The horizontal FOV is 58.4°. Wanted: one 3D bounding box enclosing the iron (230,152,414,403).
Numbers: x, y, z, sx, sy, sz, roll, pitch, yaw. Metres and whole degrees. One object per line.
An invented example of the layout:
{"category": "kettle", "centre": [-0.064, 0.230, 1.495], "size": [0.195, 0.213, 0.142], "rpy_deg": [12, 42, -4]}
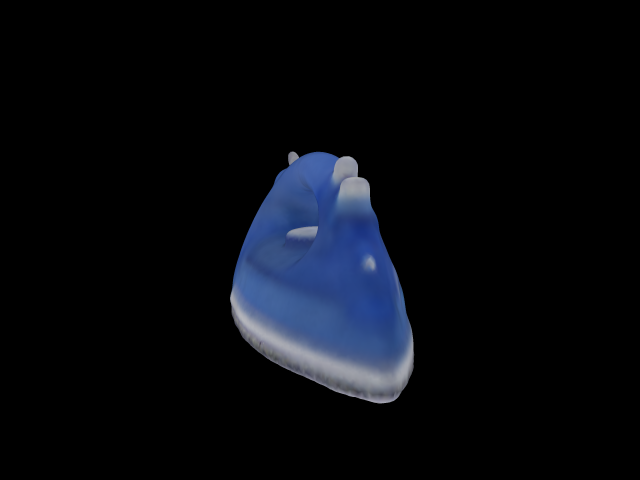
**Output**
{"category": "iron", "centre": [0.004, 0.001, 0.400], "size": [0.119, 0.141, 0.258], "rpy_deg": [-1, 5, -15]}
